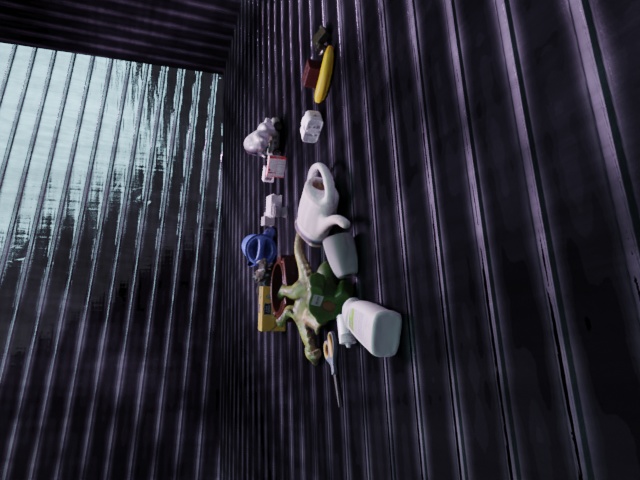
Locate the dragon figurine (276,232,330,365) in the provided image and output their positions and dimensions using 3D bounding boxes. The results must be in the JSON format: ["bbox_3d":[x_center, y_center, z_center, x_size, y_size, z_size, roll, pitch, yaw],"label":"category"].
[{"bbox_3d":[-0.024,0.175,1.560,0.244,0.122,0.408,12,101,54],"label":"dragon figurine"}]

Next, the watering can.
[{"bbox_3d":[0.004,-0.073,1.457,0.355,0.104,0.219,-109,28,-51],"label":"watering can"}]

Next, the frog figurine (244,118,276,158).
[{"bbox_3d":[-0.247,-0.427,2.122,0.139,0.122,0.158,-108,28,-78],"label":"frog figurine"}]
